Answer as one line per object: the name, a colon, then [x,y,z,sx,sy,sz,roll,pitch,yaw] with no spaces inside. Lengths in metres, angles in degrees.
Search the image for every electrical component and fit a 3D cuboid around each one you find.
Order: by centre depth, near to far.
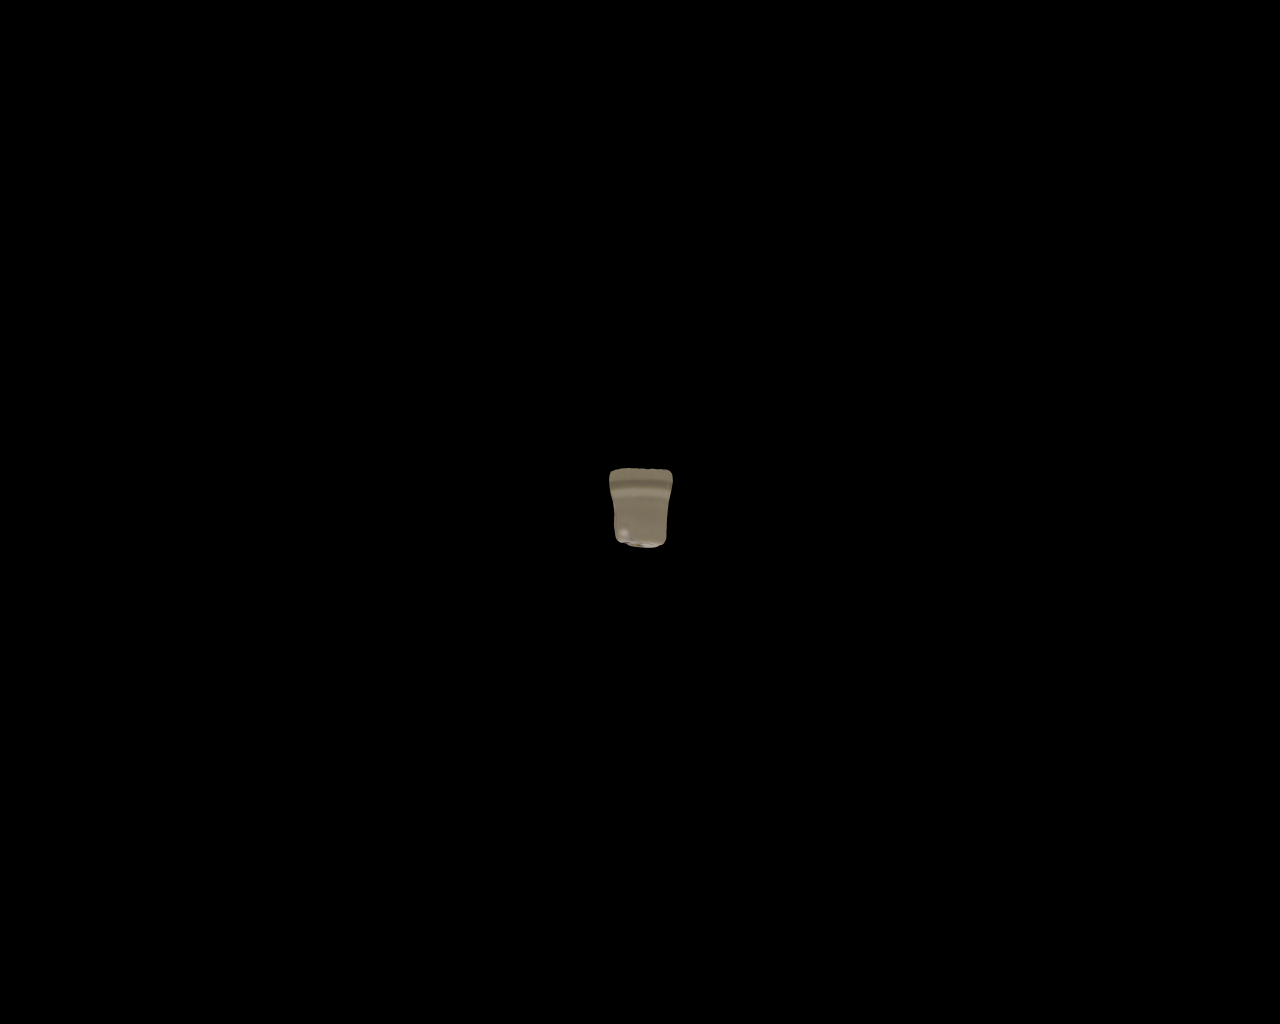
electrical component: [0.001,-0.003,0.650,0.040,0.046,0.040,0,-7,0]
